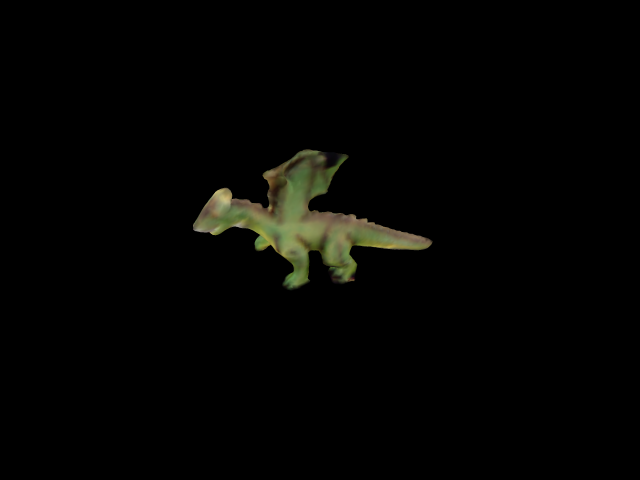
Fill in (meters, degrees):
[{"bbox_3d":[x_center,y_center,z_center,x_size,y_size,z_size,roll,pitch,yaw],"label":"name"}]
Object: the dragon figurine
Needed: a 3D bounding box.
[{"bbox_3d":[0.003,-0.043,0.850,0.411,0.125,0.237,-9,-42,-8],"label":"dragon figurine"}]
